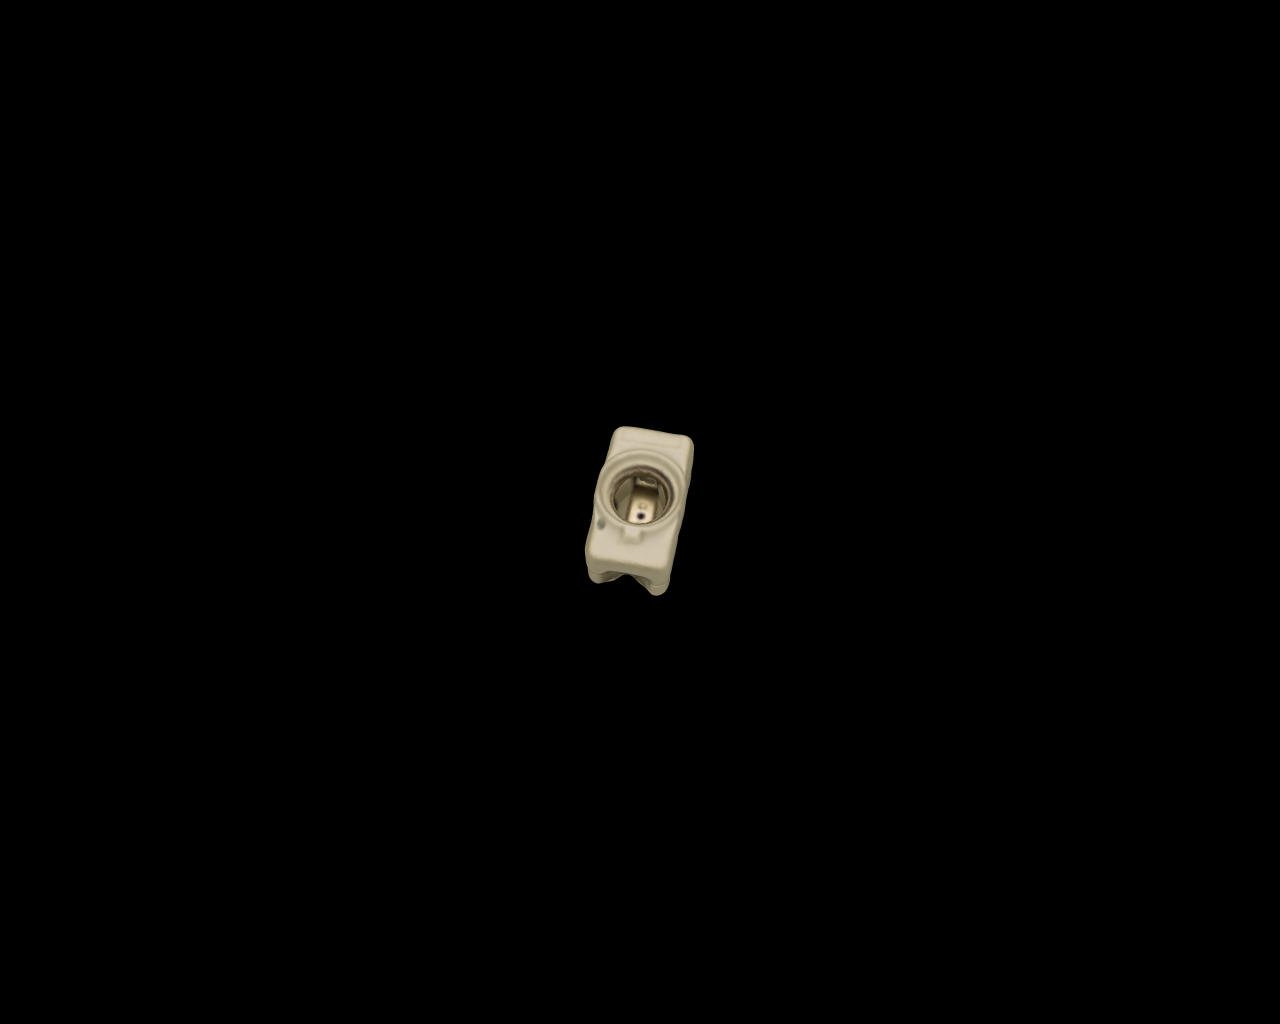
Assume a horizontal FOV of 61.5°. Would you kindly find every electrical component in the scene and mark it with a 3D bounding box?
[{"bbox_3d":[0.001,-0.003,0.650,0.050,0.089,0.055,11,-24,5],"label":"electrical component"}]
